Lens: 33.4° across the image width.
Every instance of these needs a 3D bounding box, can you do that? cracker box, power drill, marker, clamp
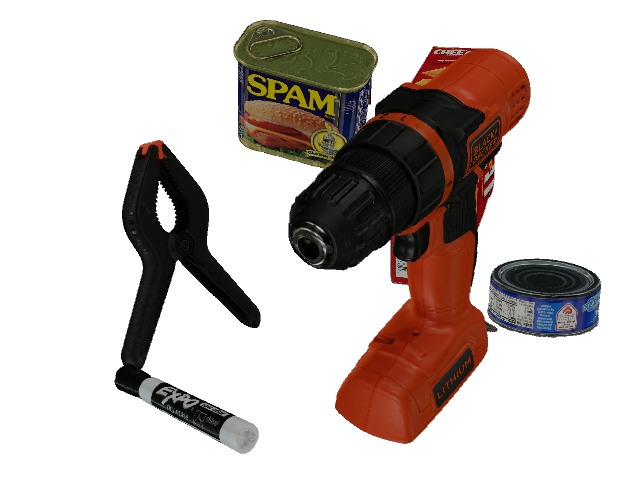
[{"bbox_3d":[0.120,-0.076,1.010,0.072,0.164,0.213,5,27,16],"label":"cracker box"},{"bbox_3d":[0.046,0.013,0.548,0.057,0.188,0.184,24,43,27],"label":"power drill"},{"bbox_3d":[-0.087,0.103,0.667,0.121,0.020,0.020,18,11,39],"label":"marker"},{"bbox_3d":[-0.131,0.009,1.019,0.036,0.210,0.164,-7,0,44],"label":"clamp"}]

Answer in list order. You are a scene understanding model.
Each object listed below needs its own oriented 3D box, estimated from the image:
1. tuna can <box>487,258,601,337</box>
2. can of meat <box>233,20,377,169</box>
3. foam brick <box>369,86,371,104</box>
[{"bbox_3d":[0.174,0.043,0.831,0.086,0.034,0.086,0,19,0],"label":"tuna can"},{"bbox_3d":[-0.013,-0.106,0.795,0.102,0.084,0.057,16,48,11],"label":"can of meat"},{"bbox_3d":[0.012,-0.175,1.155,0.078,0.051,0.053,0,11,-14],"label":"foam brick"}]
